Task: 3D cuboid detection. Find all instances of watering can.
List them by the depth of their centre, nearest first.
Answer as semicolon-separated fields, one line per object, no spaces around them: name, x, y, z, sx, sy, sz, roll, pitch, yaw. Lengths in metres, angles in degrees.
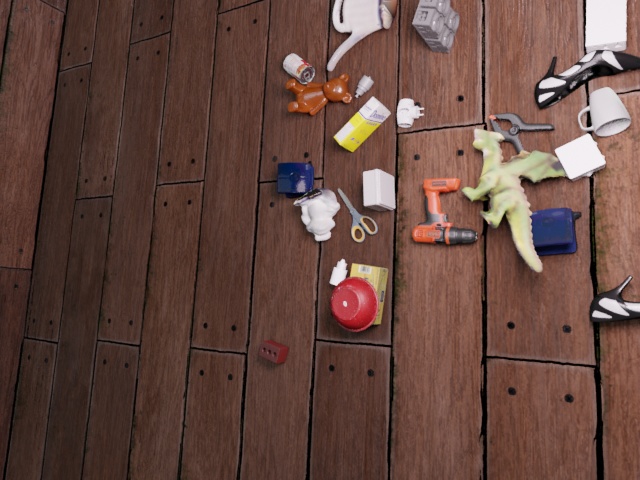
watering can;0.137;-0.718;1.685;0.225;0.103;0.349;8;85;31

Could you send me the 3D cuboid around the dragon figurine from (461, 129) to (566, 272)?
dragon figurine;0.510;-0.135;1.322;0.241;0.121;0.418;-40;58;10

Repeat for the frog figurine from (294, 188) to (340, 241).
frog figurine;0.005;-0.084;1.665;0.136;0.125;0.158;-24;106;16
